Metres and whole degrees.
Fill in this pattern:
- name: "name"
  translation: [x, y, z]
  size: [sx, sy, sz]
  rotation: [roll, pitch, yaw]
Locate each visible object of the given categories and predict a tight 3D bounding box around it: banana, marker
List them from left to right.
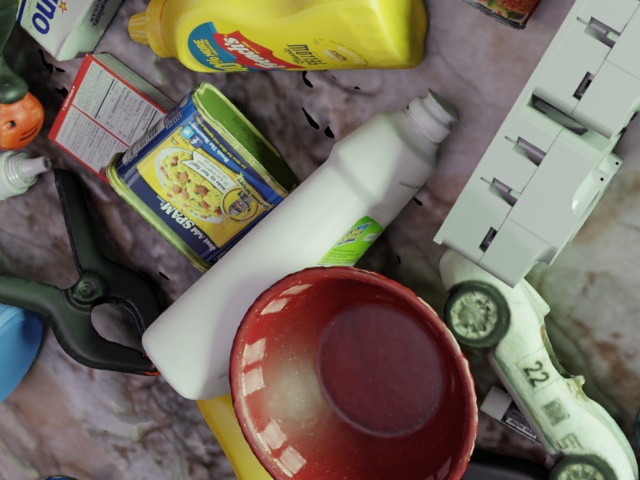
- name: "banana"
  translation: [-0.047, 0.189, 0.784]
  size: [0.070, 0.037, 0.198]
  rotation: [-8, 99, 25]
- name: "marker"
  translation: [0.160, 0.133, 0.687]
  size: [0.121, 0.020, 0.020]
  rotation: [30, 113, 15]

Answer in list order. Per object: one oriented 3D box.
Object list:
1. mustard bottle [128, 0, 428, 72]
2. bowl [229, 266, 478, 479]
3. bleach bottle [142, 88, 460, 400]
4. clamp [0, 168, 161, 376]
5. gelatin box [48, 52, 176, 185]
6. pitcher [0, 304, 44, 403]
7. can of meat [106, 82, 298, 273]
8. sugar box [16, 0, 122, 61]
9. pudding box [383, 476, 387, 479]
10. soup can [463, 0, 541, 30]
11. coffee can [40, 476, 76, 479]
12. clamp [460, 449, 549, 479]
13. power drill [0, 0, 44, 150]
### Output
- name: "mustard bottle"
  translation: [-0.036, -0.138, 0.669]
  size: [0.192, 0.096, 0.058]
  rotation: [3, 79, 25]
- name: "bowl"
  translation: [0.026, 0.088, 0.654]
  size: [0.162, 0.055, 0.162]
  rotation: [6, 104, 25]
- name: "bleach bottle"
  translation: [-0.005, 0.001, 0.697]
  size: [0.251, 0.102, 0.068]
  rotation: [-45, 75, 20]
- name: "clamp"
  translation: [-0.184, 0.043, 0.781]
  size: [0.120, 0.039, 0.171]
  rotation: [-38, 84, -15]
- name: "gelatin box"
  translation: [-0.143, -0.081, 0.768]
  size: [0.089, 0.030, 0.073]
  rotation: [36, 113, 13]
- name: "pitcher"
  translation: [-0.348, 0.048, 0.837]
  size: [0.243, 0.144, 0.149]
  rotation: [29, 140, 12]
- name: "can of meat"
  translation: [-0.077, -0.043, 0.716]
  size: [0.084, 0.057, 0.102]
  rotation: [-39, 108, 18]
- name: "sugar box"
  translation: [-0.215, -0.219, 0.758]
  size: [0.176, 0.048, 0.093]
  rotation: [43, 117, 11]
- name: "pudding box"
  translation: [0.055, 0.201, 0.718]
  size: [0.090, 0.039, 0.113]
  rotation: [-22, 91, 60]
- name: "soup can"
  translation: [0.116, -0.181, 0.605]
  size: [0.068, 0.068, 0.102]
  rotation: [38, 114, 12]
- name: "coffee can"
  translation: [-0.236, 0.258, 0.828]
  size: [0.103, 0.140, 0.103]
  rotation: [6, 105, 23]
- name: "clamp"
  translation: [0.147, 0.219, 0.702]
  size: [0.210, 0.036, 0.165]
  rotation: [33, 111, 16]
- name: "power drill"
  translation: [-0.260, -0.172, 0.738]
  size: [0.184, 0.057, 0.188]
  rotation: [38, 142, 8]
